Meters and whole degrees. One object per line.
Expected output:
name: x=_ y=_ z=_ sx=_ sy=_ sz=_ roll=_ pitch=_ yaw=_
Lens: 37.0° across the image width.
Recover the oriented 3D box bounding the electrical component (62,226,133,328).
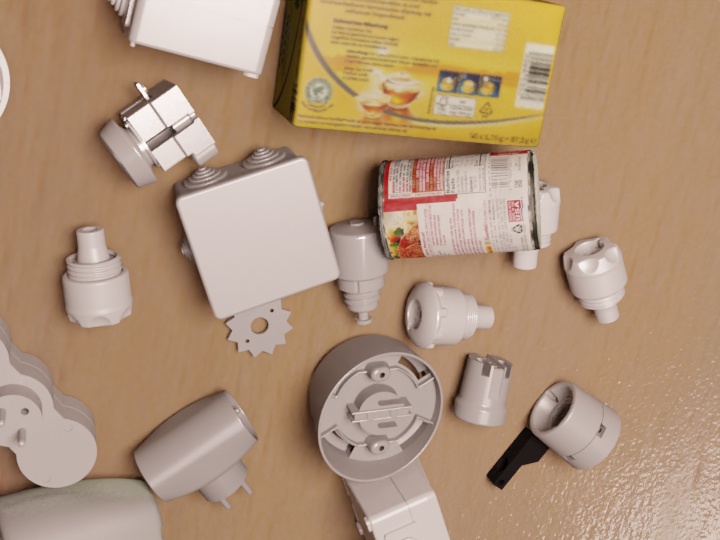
electrical component: x=-0.172 y=0.003 z=0.699 sx=0.043 sy=0.043 sz=0.062 roll=-7 pitch=109 yaw=-14

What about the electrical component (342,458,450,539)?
electrical component: x=0.031 y=0.180 z=0.792 sx=0.061 sy=0.096 sz=0.061 roll=-22 pitch=113 yaw=-10

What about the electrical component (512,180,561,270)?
electrical component: x=0.120 y=-0.032 z=0.771 sx=0.043 sy=0.043 sz=0.062 roll=-4 pitch=111 yaw=-15

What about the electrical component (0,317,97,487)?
electrical component: x=-0.226 y=0.090 z=0.698 sx=0.052 sy=0.073 sz=0.138 roll=-37 pitch=115 yaw=-1

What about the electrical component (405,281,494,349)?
electrical component: x=0.067 y=0.033 z=0.779 sx=0.062 sy=0.048 sz=0.048 roll=3 pitch=108 yaw=-25

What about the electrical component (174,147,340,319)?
electrical component: x=-0.070 y=-0.027 z=0.714 sx=0.100 sy=0.048 sz=0.099 roll=-19 pitch=113 yaw=-9

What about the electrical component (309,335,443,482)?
electrical component: x=0.011 y=0.098 z=0.774 sx=0.099 sy=0.064 sz=0.099 roll=-5 pitch=110 yaw=-14

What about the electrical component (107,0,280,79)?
electrical component: x=-0.102 y=-0.161 z=0.650 sx=0.096 sy=0.061 sz=0.061 roll=11 pitch=106 yaw=-19

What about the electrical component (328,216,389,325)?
electrical component: x=0.000 y=0.000 z=0.749 sx=0.040 sy=0.040 sz=0.078 roll=-9 pitch=111 yaw=-13

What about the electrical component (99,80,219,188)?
electrical component: x=-0.130 y=-0.085 z=0.679 sx=0.055 sy=0.048 sz=0.066 roll=-37 pitch=115 yaw=-9

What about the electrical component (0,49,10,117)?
electrical component: x=-0.249 y=-0.109 z=0.632 sx=0.080 sy=0.051 sz=0.080 roll=-5 pitch=110 yaw=-14

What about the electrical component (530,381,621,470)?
electrical component: x=0.165 y=0.119 z=0.832 sx=0.047 sy=0.055 sz=0.055 roll=37 pitch=96 yaw=-20

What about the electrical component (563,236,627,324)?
electrical component: x=0.178 y=0.010 z=0.802 sx=0.043 sy=0.043 sz=0.062 roll=-24 pitch=115 yaw=-7

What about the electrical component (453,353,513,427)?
electrical component: x=0.094 y=0.090 z=0.810 sx=0.040 sy=0.040 sz=0.046 roll=8 pitch=101 yaw=-18

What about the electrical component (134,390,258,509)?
electrical component: x=-0.107 y=0.138 z=0.766 sx=0.077 sy=0.043 sz=0.079 roll=-34 pitch=114 yaw=-2
